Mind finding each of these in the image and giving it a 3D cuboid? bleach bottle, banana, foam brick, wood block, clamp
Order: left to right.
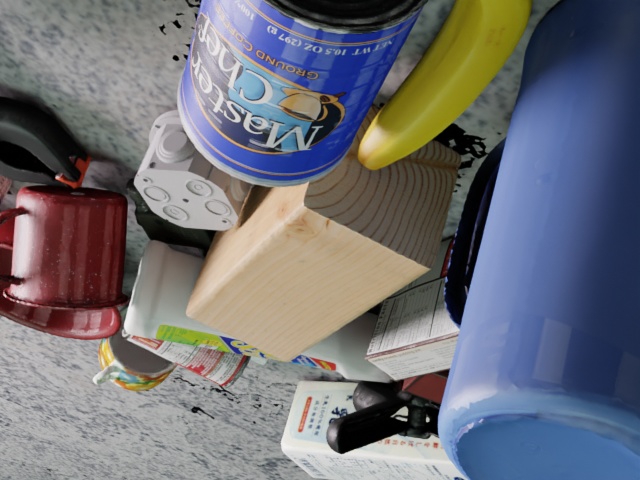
[{"bbox_3d":[-0.253,-0.082,0.772,0.171,0.039,0.120,34,149,-26],"label":"clamp"},{"bbox_3d":[-0.025,0.068,0.853,0.250,0.068,0.103,14,162,-9],"label":"bleach bottle"},{"bbox_3d":[-0.005,0.000,0.719,0.090,0.090,0.206,27,149,-14],"label":"wood block"},{"bbox_3d":[0.087,0.142,0.857,0.164,0.036,0.210,8,-175,0],"label":"clamp"},{"bbox_3d":[0.067,-0.097,0.550,0.069,0.037,0.198,-20,162,-17],"label":"banana"},{"bbox_3d":[0.100,0.081,0.807,0.051,0.078,0.053,19,151,-7],"label":"foam brick"}]

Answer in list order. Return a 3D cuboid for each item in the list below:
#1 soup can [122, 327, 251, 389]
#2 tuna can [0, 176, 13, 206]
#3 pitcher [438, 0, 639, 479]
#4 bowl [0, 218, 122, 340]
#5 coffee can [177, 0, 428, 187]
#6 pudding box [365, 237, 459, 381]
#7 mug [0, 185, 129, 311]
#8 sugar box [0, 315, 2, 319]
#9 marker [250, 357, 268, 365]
[{"bbox_3d":[-0.111,0.077,0.928,0.102,0.068,0.069,29,149,-16],"label":"soup can"},{"bbox_3d":[-0.287,-0.054,0.841,0.086,0.033,0.086,14,150,8],"label":"tuna can"},{"bbox_3d":[0.129,0.007,0.501,0.145,0.242,0.149,15,145,12],"label":"pitcher"},{"bbox_3d":[-0.239,0.025,0.924,0.162,0.055,0.162,14,150,8],"label":"bowl"},{"bbox_3d":[-0.011,-0.104,0.536,0.102,0.102,0.140,21,150,-5],"label":"coffee can"},{"bbox_3d":[0.089,0.044,0.739,0.039,0.090,0.114,34,146,-25],"label":"pudding box"},{"bbox_3d":[-0.196,0.004,0.791,0.117,0.081,0.093,-1,-170,-40],"label":"mug"},{"bbox_3d":[-0.353,0.021,0.943,0.048,0.093,0.176,-1,144,34],"label":"sugar box"},{"bbox_3d":[-0.102,0.083,0.980,0.121,0.020,0.020,26,149,-12],"label":"marker"}]
